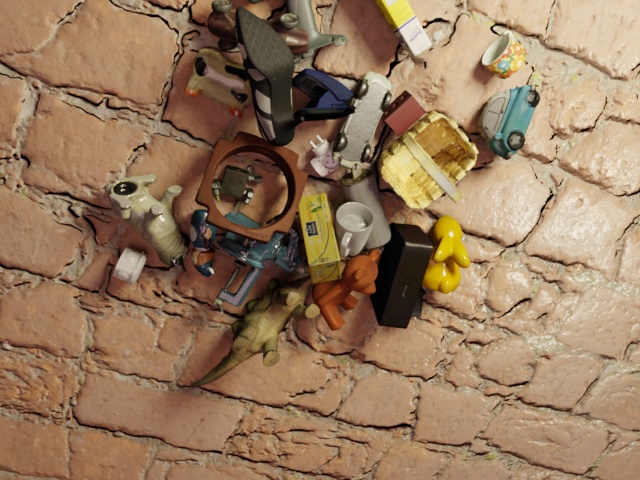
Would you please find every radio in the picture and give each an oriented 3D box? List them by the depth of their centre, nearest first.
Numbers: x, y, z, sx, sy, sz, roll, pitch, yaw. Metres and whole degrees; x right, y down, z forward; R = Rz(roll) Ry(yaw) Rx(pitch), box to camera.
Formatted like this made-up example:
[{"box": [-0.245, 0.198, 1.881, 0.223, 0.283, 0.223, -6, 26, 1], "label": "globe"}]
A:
[{"box": [0.185, 0.080, 1.261, 0.073, 0.131, 0.229, 9, 116, -11], "label": "radio"}]

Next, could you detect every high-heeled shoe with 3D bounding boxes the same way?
[{"box": [-0.108, -0.290, 0.992, 0.086, 0.145, 0.248, -35, 108, -28], "label": "high-heeled shoe"}]

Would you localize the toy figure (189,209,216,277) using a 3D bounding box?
[{"box": [-0.262, 0.009, 1.201, 0.058, 0.064, 0.154, 3, 102, -3], "label": "toy figure"}]

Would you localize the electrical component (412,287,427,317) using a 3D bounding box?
[{"box": [0.223, 0.160, 1.339, 0.048, 0.075, 0.119, 4, 113, -8], "label": "electrical component"}]

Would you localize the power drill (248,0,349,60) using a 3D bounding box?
[{"box": [-0.014, -0.453, 0.992, 0.232, 0.086, 0.207, -20, 121, 6], "label": "power drill"}]

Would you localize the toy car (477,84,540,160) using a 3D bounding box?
[{"box": [0.388, -0.255, 1.131, 0.103, 0.109, 0.161, 17, 106, 5], "label": "toy car"}]

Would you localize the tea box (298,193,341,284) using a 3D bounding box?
[{"box": [-0.002, -0.004, 1.162, 0.068, 0.170, 0.098, -11, 150, -3], "label": "tea box"}]

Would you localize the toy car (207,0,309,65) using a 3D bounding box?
[{"box": [-0.117, -0.377, 0.985, 0.202, 0.053, 0.089, 20, 139, 15], "label": "toy car"}]

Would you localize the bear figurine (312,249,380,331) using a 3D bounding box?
[{"box": [0.076, 0.111, 1.247, 0.196, 0.120, 0.132, -28, 106, 39], "label": "bear figurine"}]

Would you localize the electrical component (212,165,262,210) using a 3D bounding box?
[{"box": [-0.185, -0.116, 1.165, 0.102, 0.045, 0.078, 20, 115, -16], "label": "electrical component"}]

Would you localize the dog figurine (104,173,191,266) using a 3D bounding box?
[{"box": [-0.374, -0.033, 1.166, 0.172, 0.121, 0.190, 26, 136, 17], "label": "dog figurine"}]

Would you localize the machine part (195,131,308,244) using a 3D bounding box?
[{"box": [-0.141, -0.105, 1.110, 0.201, 0.087, 0.201, 20, 84, -14], "label": "machine part"}]

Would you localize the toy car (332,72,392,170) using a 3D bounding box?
[{"box": [0.086, -0.242, 1.103, 0.073, 0.056, 0.201, 20, 95, -16], "label": "toy car"}]

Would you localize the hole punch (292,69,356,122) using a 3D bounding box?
[{"box": [0.000, -0.281, 1.059, 0.116, 0.142, 0.092, -3, 92, -21], "label": "hole punch"}]

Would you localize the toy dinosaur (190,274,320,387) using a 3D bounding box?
[{"box": [-0.140, 0.208, 1.246, 0.471, 0.199, 0.105, -42, 106, 3], "label": "toy dinosaur"}]

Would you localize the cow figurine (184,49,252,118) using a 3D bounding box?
[{"box": [-0.154, -0.309, 1.050, 0.195, 0.085, 0.127, 21, 119, -15], "label": "cow figurine"}]

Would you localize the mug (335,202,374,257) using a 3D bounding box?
[{"box": [0.068, -0.008, 1.151, 0.081, 0.109, 0.107, 13, 143, 8], "label": "mug"}]

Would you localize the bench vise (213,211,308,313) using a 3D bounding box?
[{"box": [-0.150, 0.057, 1.205, 0.223, 0.129, 0.240, 31, 92, -12], "label": "bench vise"}]

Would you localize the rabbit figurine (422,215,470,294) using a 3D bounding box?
[{"box": [0.283, 0.029, 1.251, 0.122, 0.162, 0.173, 12, 98, 1], "label": "rabbit figurine"}]

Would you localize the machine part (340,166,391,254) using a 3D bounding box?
[{"box": [0.104, -0.069, 1.205, 0.079, 0.079, 0.242, -17, 118, 2], "label": "machine part"}]
